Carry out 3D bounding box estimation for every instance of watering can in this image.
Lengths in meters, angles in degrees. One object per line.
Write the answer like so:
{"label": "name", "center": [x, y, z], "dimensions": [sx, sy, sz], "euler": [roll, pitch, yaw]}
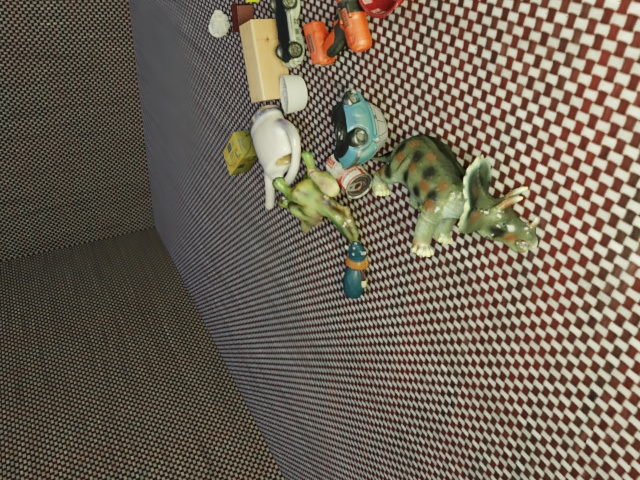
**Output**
{"label": "watering can", "center": [-0.138, -0.241, 1.484], "dimensions": [0.227, 0.104, 0.341], "euler": [68, 152, 17]}

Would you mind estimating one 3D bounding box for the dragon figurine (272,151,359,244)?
{"label": "dragon figurine", "center": [0.004, -0.065, 1.294], "dimensions": [0.246, 0.123, 0.401], "euler": [47, 165, 29]}
